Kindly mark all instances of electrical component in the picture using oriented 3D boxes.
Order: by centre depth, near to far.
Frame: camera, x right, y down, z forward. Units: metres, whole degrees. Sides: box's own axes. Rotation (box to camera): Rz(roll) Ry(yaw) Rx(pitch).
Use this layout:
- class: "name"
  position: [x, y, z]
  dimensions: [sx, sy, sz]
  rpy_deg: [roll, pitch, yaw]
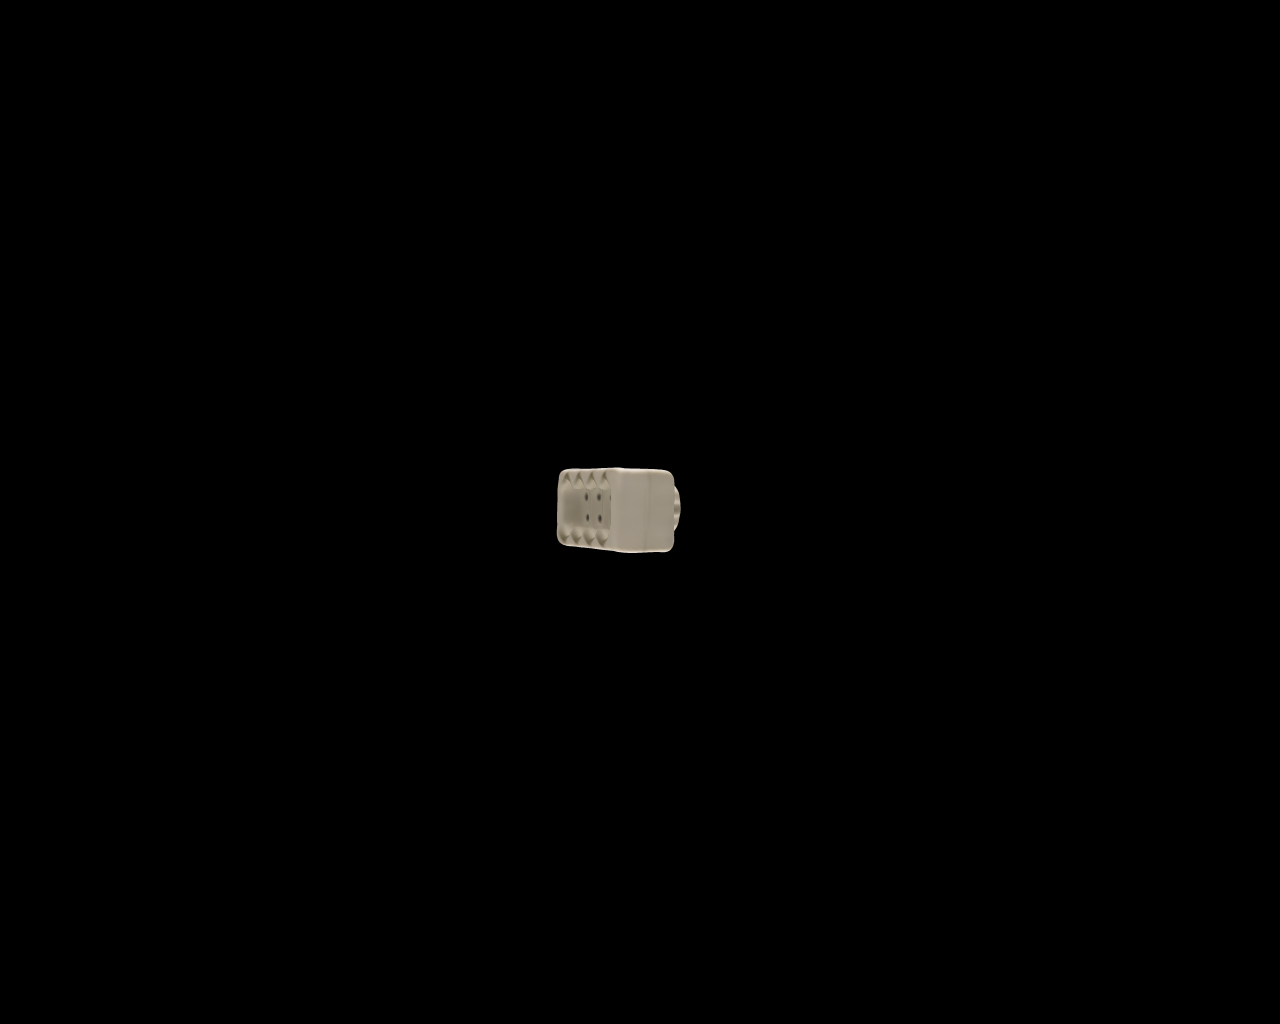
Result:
- class: "electrical component"
  position: [0.001, -0.003, 0.650]
  dimensions: [0.076, 0.047, 0.083]
  rpy_deg: [-1, 3, -28]
